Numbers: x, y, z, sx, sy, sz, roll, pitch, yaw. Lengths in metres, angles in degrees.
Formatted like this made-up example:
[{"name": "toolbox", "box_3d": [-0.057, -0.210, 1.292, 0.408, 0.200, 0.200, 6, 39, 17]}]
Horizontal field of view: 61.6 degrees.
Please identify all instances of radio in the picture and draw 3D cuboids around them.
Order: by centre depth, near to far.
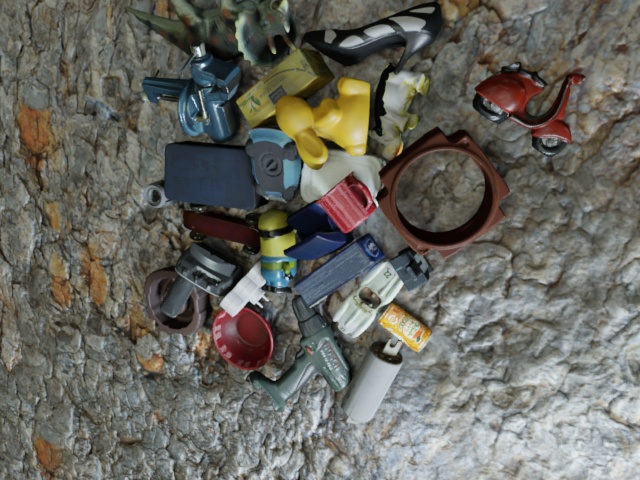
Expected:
[{"name": "radio", "box_3d": [-0.228, -0.144, 1.172, 0.230, 0.073, 0.131, 7, 107, 19]}]

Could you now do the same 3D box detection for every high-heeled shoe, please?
[{"name": "high-heeled shoe", "box_3d": [0.092, -0.388, 0.976, 0.249, 0.086, 0.145, 28, 91, 24]}]

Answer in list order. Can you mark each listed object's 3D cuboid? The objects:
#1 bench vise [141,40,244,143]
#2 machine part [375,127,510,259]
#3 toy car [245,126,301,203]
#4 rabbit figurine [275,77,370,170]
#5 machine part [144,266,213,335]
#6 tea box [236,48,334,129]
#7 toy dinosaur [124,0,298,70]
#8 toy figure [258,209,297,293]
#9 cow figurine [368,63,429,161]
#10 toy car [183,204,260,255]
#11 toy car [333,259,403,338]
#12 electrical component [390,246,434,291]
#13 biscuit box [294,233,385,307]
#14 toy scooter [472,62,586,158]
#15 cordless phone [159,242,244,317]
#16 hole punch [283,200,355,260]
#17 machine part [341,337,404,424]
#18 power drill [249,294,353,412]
[{"name": "bench vise", "box_3d": [-0.271, -0.300, 1.091, 0.241, 0.129, 0.223, 12, 152, 19]}, {"name": "machine part", "box_3d": [0.218, -0.083, 0.966, 0.201, 0.087, 0.201, -37, 99, 16]}, {"name": "toy car", "box_3d": [-0.078, -0.161, 1.086, 0.109, 0.103, 0.161, 9, 125, 22]}, {"name": "rabbit figurine", "box_3d": [0.002, -0.212, 0.990, 0.173, 0.122, 0.162, 7, 88, -5]}, {"name": "machine part", "box_3d": [-0.349, 0.146, 1.315, 0.180, 0.056, 0.179, 6, 106, 22]}, {"name": "tea box", "box_3d": [-0.068, -0.293, 1.048, 0.170, 0.098, 0.068, -33, 90, 29]}, {"name": "toy dinosaur", "box_3d": [-0.205, -0.419, 1.064, 0.405, 0.131, 0.192, -3, 104, 29]}, {"name": "toy figure", "box_3d": [-0.090, 0.024, 1.143, 0.082, 0.089, 0.180, 4, 94, 16]}, {"name": "cow figurine", "box_3d": [0.131, -0.236, 0.998, 0.098, 0.068, 0.167, 25, 110, 20]}, {"name": "toy car", "box_3d": [-0.213, -0.030, 1.209, 0.202, 0.053, 0.089, 13, 118, 15]}, {"name": "toy car", "box_3d": [0.101, 0.124, 1.121, 0.073, 0.056, 0.201, 41, 115, 7]}, {"name": "electrical component", "box_3d": [0.175, 0.057, 1.036, 0.048, 0.119, 0.075, -33, 93, 27]}, {"name": "biscuit box", "box_3d": [0.038, 0.064, 1.112, 0.202, 0.059, 0.063, -37, 88, 37]}, {"name": "toy scooter", "box_3d": [0.359, -0.238, 0.900, 0.184, 0.075, 0.135, 34, 115, 7]}, {"name": "cordless phone", "box_3d": [-0.275, 0.108, 1.218, 0.147, 0.088, 0.184, 29, 87, 11]}, {"name": "hole punch", "box_3d": [-0.002, -0.003, 1.078, 0.115, 0.092, 0.142, 32, 136, -29]}, {"name": "machine part", "box_3d": [0.111, 0.306, 1.158, 0.079, 0.079, 0.243, 30, 115, 12]}, {"name": "power drill", "box_3d": [-0.053, 0.261, 1.187, 0.207, 0.086, 0.232, -38, 96, -5]}]
